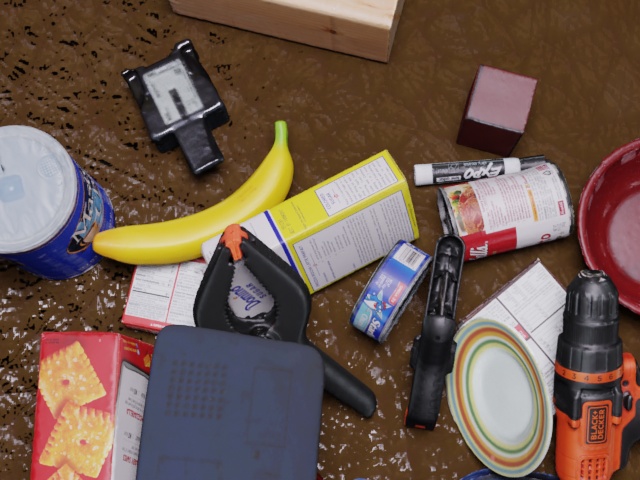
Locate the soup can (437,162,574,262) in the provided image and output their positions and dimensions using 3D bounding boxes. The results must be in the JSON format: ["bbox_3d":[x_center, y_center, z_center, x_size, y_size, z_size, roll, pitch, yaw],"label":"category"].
[{"bbox_3d":[0.158,-0.024,0.914,0.102,0.068,0.068,-14,79,-1],"label":"soup can"}]

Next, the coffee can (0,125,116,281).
[{"bbox_3d":[-0.237,-0.027,0.895,0.103,0.140,0.103,0,79,2],"label":"coffee can"}]

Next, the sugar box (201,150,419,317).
[{"bbox_3d":[-0.006,0.001,0.902,0.176,0.093,0.048,-25,55,-2],"label":"sugar box"}]

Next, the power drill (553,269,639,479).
[{"bbox_3d":[0.279,0.107,0.852,0.187,0.057,0.184,-3,109,-4],"label":"power drill"}]

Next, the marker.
[{"bbox_3d":[0.144,-0.062,0.947,0.121,0.020,0.020,-5,79,1],"label":"marker"}]

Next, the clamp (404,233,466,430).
[{"bbox_3d":[0.090,0.093,0.854,0.039,0.120,0.171,10,117,12],"label":"clamp"}]

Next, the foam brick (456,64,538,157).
[{"bbox_3d":[0.152,-0.111,0.927,0.051,0.078,0.053,15,81,4],"label":"foam brick"}]

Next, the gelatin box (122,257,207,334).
[{"bbox_3d":[-0.126,0.040,0.933,0.073,0.030,0.089,11,76,4],"label":"gelatin box"}]

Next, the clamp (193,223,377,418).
[{"bbox_3d":[-0.057,0.086,0.867,0.164,0.036,0.210,-19,120,3],"label":"clamp"}]

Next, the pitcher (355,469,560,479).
[{"bbox_3d":[0.130,0.258,0.836,0.243,0.149,0.145,13,94,6],"label":"pitcher"}]

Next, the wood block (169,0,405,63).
[{"bbox_3d":[-0.028,-0.235,0.952,0.206,0.091,0.090,14,80,5],"label":"wood block"}]

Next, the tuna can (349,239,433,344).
[{"bbox_3d":[0.060,0.043,0.897,0.034,0.086,0.086,32,82,9],"label":"tuna can"}]

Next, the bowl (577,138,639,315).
[{"bbox_3d":[0.295,-0.006,0.911,0.162,0.055,0.162,-1,79,2],"label":"bowl"}]

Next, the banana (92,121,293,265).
[{"bbox_3d":[-0.095,-0.023,0.914,0.197,0.037,0.069,-33,81,-11],"label":"banana"}]

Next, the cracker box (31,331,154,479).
[{"bbox_3d":[-0.168,0.186,0.838,0.072,0.164,0.213,0,79,9],"label":"cracker box"}]

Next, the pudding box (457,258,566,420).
[{"bbox_3d":[0.187,0.086,0.907,0.090,0.039,0.113,-39,82,-4],"label":"pudding box"}]
